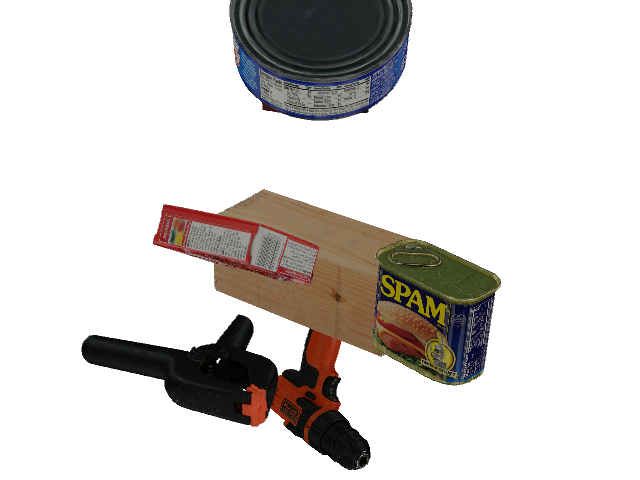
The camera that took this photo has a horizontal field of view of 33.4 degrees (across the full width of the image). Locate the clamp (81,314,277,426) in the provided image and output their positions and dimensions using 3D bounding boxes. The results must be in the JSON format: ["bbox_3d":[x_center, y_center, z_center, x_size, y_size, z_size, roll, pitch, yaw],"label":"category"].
[{"bbox_3d":[-0.090,0.106,0.915,0.164,0.036,0.210,-10,17,-35],"label":"clamp"}]

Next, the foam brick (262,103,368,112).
[{"bbox_3d":[-0.004,-0.132,0.886,0.078,0.051,0.053,-7,16,-39],"label":"foam brick"}]

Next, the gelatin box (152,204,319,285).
[{"bbox_3d":[-0.052,0.004,0.690,0.073,0.030,0.089,12,-4,27],"label":"gelatin box"}]

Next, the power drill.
[{"bbox_3d":[0.019,0.153,1.249,0.057,0.188,0.185,15,11,-43],"label":"power drill"}]

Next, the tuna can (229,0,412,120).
[{"bbox_3d":[0.000,-0.100,0.511,0.086,0.086,0.034,0,-31,0],"label":"tuna can"}]

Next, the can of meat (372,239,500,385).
[{"bbox_3d":[0.089,0.058,0.857,0.057,0.084,0.102,-22,36,-40],"label":"can of meat"}]

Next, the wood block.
[{"bbox_3d":[-0.001,0.029,1.078,0.206,0.091,0.090,20,33,30],"label":"wood block"}]
